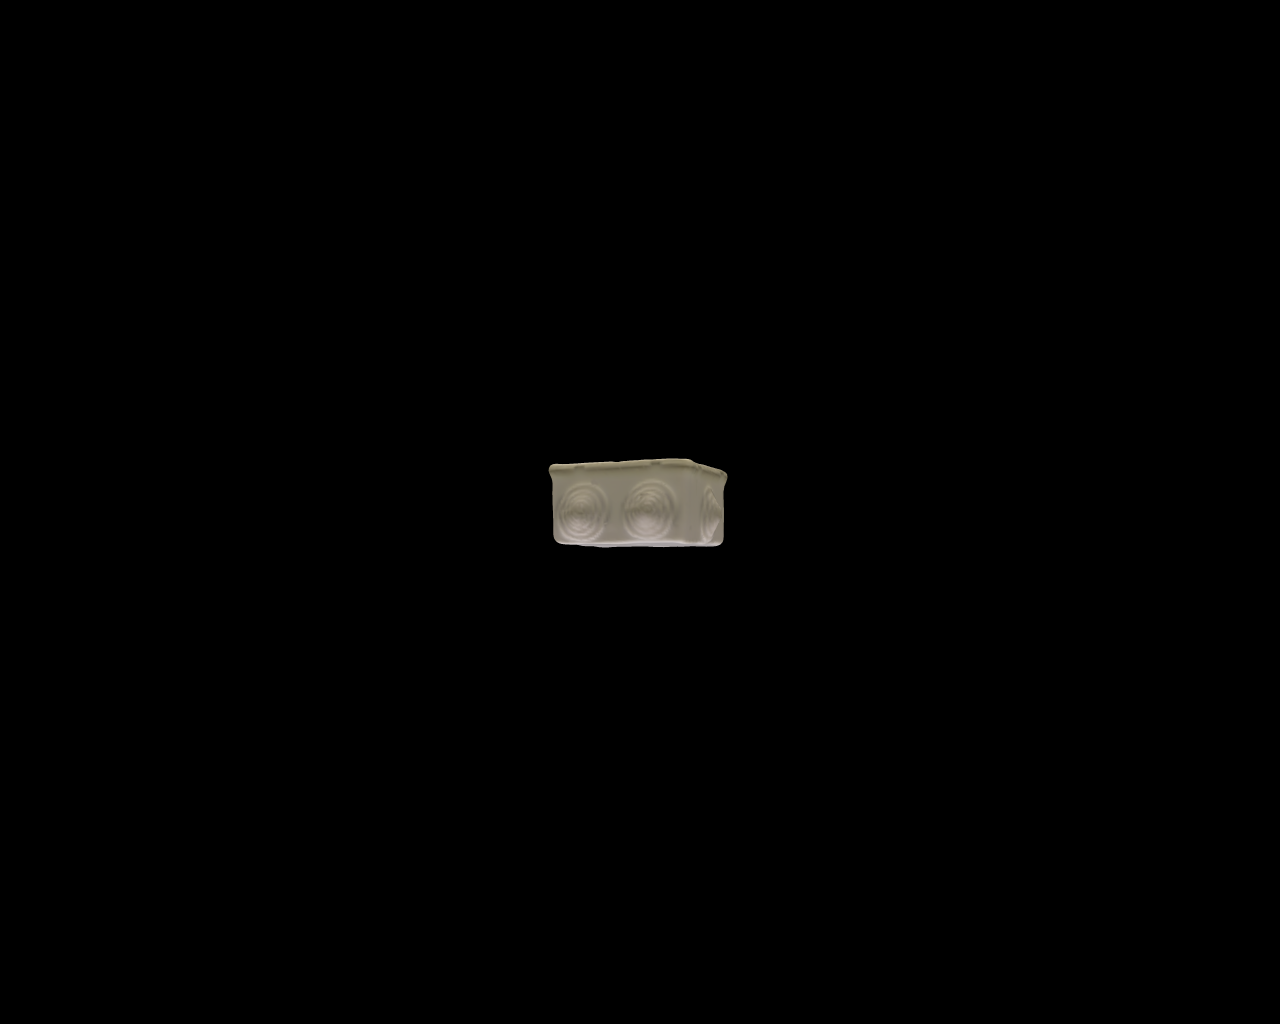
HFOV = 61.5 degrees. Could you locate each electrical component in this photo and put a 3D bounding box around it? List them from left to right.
[{"bbox_3d":[0.001,-0.003,0.650,0.100,0.048,0.100,-1,-3,20],"label":"electrical component"}]
